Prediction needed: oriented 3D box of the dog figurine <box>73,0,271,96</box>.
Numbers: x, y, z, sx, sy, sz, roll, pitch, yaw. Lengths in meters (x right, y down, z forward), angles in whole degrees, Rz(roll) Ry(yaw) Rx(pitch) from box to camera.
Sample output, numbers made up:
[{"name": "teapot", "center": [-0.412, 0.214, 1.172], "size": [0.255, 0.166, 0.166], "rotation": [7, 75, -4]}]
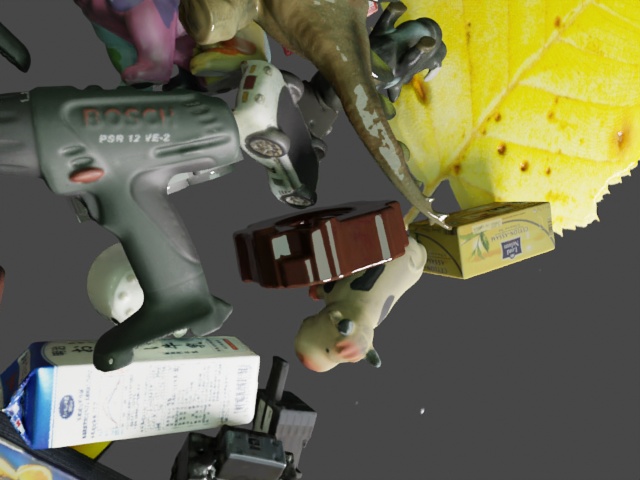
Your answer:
[{"name": "dog figurine", "center": [-0.152, -0.240, 0.477], "size": [0.191, 0.109, 0.219], "rotation": [-17, 100, -26]}]

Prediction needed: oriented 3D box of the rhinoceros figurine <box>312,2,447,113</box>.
[{"name": "rhinoceros figurine", "center": [0.078, -0.198, 0.605], "size": [0.190, 0.112, 0.073], "rotation": [-34, 74, -31]}]

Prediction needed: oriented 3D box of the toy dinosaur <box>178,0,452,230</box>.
[{"name": "toy dinosaur", "center": [-0.016, -0.216, 0.442], "size": [0.198, 0.105, 0.471], "rotation": [-14, 82, -47]}]

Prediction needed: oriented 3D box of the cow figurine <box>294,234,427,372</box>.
[{"name": "cow figurine", "center": [0.048, 0.068, 0.604], "size": [0.195, 0.127, 0.085], "rotation": [-46, 111, -21]}]

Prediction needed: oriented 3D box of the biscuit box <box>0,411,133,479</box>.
[{"name": "biscuit box", "center": [-0.251, 0.221, 0.485], "size": [0.202, 0.063, 0.059], "rotation": [43, 75, -25]}]

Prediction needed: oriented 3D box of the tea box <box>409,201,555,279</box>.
[{"name": "tea box", "center": [0.214, -0.005, 0.709], "size": [0.170, 0.098, 0.068], "rotation": [-15, 100, -26]}]

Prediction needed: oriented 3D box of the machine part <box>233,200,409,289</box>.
[{"name": "machine part", "center": [-0.001, -0.002, 0.549], "size": [0.179, 0.179, 0.056], "rotation": [-16, 99, -28]}]

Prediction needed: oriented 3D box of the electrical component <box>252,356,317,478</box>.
[{"name": "electrical component", "center": [-0.042, 0.191, 0.596], "size": [0.048, 0.075, 0.119], "rotation": [15, 84, -29]}]

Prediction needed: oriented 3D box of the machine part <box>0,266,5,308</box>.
[{"name": "machine part", "center": [-0.323, 0.038, 0.348], "size": [0.201, 0.201, 0.087], "rotation": [13, 87, -29]}]

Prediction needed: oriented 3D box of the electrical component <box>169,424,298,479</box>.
[{"name": "electrical component", "center": [-0.087, 0.240, 0.512], "size": [0.115, 0.058, 0.134], "rotation": [18, 112, -22]}]

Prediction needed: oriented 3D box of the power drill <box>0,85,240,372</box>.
[{"name": "power drill", "center": [-0.164, -0.012, 0.406], "size": [0.232, 0.086, 0.207], "rotation": [-17, 96, -23]}]

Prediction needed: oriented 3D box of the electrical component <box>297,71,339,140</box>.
[{"name": "electrical component", "center": [-0.011, -0.144, 0.611], "size": [0.063, 0.021, 0.094], "rotation": [44, 73, -26]}]

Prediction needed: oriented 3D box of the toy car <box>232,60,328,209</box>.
[{"name": "toy car", "center": [-0.036, -0.094, 0.531], "size": [0.201, 0.056, 0.073], "rotation": [59, 40, -68]}]
